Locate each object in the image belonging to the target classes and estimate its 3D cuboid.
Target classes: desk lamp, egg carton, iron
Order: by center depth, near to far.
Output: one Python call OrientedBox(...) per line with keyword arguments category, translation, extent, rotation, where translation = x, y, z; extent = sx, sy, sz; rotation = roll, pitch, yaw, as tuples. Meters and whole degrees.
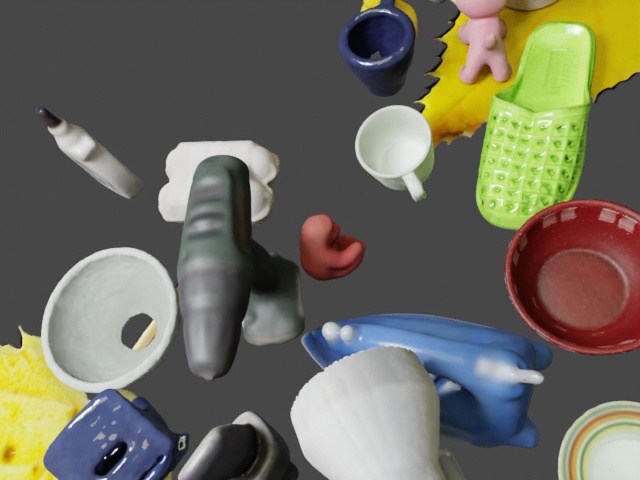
OrientedBox(category="desk lamp", translation=(0.075, 0.206, 0.472), extent=(0.118, 0.214, 0.203), rotation=(-29, 65, 1))
OrientedBox(category="iron", translation=(0.086, 0.114, 0.547), extent=(0.257, 0.142, 0.119), rotation=(11, 71, 17))
OrientedBox(category="egg carton", translation=(-0.125, -0.069, 0.713), extent=(0.150, 0.069, 0.107), rotation=(0, 68, 14))

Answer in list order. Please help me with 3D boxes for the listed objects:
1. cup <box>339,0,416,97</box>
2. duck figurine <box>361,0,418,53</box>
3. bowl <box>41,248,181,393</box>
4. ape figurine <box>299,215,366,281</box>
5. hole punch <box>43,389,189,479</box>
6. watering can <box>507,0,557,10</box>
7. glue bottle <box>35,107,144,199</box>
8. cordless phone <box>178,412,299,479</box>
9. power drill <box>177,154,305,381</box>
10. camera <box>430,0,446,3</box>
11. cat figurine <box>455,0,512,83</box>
OrientedBox(category="cup", translation=(0.079, -0.237, 0.717), extent=(0.091, 0.095, 0.118), rotation=(8, 71, 17))
OrientedBox(category="duck figurine", translation=(0.085, -0.303, 0.747), extent=(0.077, 0.086, 0.104), rotation=(-23, 65, 4))
OrientedBox(category="bowl", translation=(-0.229, 0.098, 0.667), extent=(0.167, 0.075, 0.167), rotation=(-5, 67, 12))
OrientedBox(category="ape figurine", translation=(0.006, 0.002, 0.639), extent=(0.076, 0.092, 0.077), rotation=(-38, 65, -3))
OrientedBox(category="hole punch", translation=(-0.212, 0.223, 0.603), extent=(0.101, 0.091, 0.109), rotation=(38, 81, 24))
OrientedBox(category="watering can", translation=(0.257, -0.372, 0.674), extent=(0.100, 0.194, 0.173), rotation=(-12, 66, 9))
OrientedBox(category="glue bottle", translation=(-0.292, -0.112, 0.713), extent=(0.078, 0.173, 0.037), rotation=(29, 78, 23))
OrientedBox(category="cordless phone", translation=(-0.103, 0.228, 0.522), extent=(0.094, 0.185, 0.148), rotation=(29, 78, 23))
OrientedBox(category="power drill", translation=(-0.078, 0.040, 0.580), extent=(0.075, 0.209, 0.229), rotation=(-12, 66, 9))
OrientedBox(category="camera", translation=(0.142, -0.419, 0.773), extent=(0.142, 0.101, 0.137), rotation=(36, 80, 24))
OrientedBox(category="cat figurine", translation=(0.197, -0.273, 0.690), extent=(0.067, 0.118, 0.128), rotation=(-5, 67, 12))
